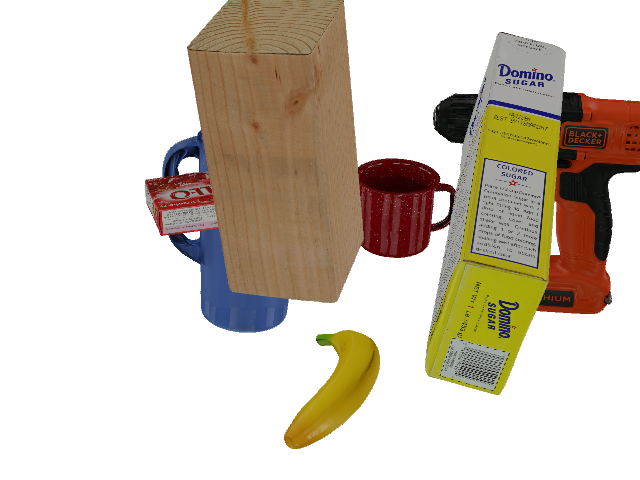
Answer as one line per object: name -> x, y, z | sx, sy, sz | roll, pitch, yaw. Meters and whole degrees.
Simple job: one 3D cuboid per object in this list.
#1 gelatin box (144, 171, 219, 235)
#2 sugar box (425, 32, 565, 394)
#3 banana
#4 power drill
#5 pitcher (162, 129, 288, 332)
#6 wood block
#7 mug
gelatin box -> -0.114, -0.037, 0.997 | 0.089, 0.030, 0.073 | -9, 28, -16
sugar box -> 0.093, -0.019, 0.556 | 0.048, 0.176, 0.093 | 15, -42, 4
banana -> 0.018, 0.125, 0.948 | 0.070, 0.037, 0.197 | -27, 13, 17
power drill -> 0.181, -0.033, 0.882 | 0.184, 0.188, 0.057 | 5, 29, 7
pitcher -> -0.097, -0.016, 1.284 | 0.149, 0.243, 0.144 | 19, 27, 28
wood block -> -0.027, -0.065, 0.790 | 0.090, 0.206, 0.090 | 5, 37, 17
mug -> 0.093, -0.035, 1.165 | 0.117, 0.081, 0.093 | -4, 29, -10
